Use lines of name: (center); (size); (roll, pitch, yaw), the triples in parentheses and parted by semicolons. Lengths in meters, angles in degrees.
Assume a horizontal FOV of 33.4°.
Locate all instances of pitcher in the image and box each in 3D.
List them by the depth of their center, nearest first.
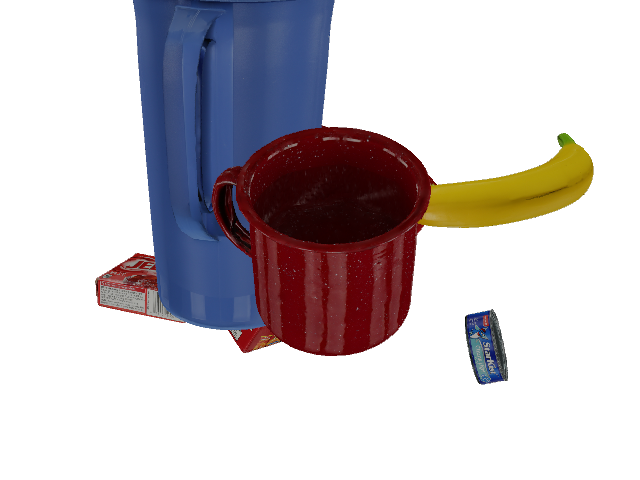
pitcher: (-0.063, -0.061, 0.728); (0.149, 0.243, 0.145); (-13, 28, -31)

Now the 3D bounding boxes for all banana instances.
banana: (0.146, -0.039, 0.813); (0.197, 0.037, 0.070); (-19, 25, -33)

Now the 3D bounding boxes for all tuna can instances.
tuna can: (0.196, 0.126, 1.260); (0.034, 0.086, 0.086); (-12, -3, 14)

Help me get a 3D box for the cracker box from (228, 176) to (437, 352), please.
cracker box: (0.007, 0.012, 1.101); (0.163, 0.072, 0.214); (-12, -34, -43)

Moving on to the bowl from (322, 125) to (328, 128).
bowl: (-0.045, -0.081, 1.272); (0.162, 0.055, 0.162); (-2, 36, 1)

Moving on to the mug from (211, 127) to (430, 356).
mug: (-0.004, -0.001, 0.537); (0.117, 0.081, 0.093); (19, 46, 20)

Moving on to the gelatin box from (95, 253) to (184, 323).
gelatin box: (-0.143, 0.040, 0.950); (0.089, 0.030, 0.073); (10, 20, 18)
